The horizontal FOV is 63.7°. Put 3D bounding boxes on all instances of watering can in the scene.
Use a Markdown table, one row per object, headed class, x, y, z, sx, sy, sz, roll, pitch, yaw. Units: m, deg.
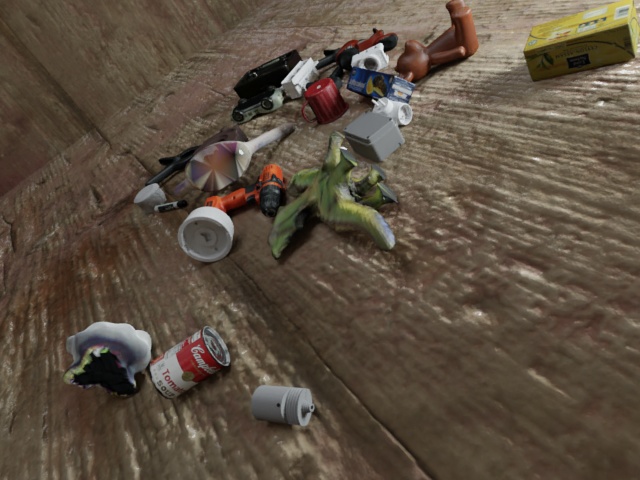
| class | x | y | z | sx | sy | sz | roll | pitch | yaw |
| --- | --- | --- | --- | --- | --- | --- | --- | --- | --- |
| watering can | -0.208 | -0.203 | 1.256 | 0.349 | 0.103 | 0.225 | -33 | 11 | -5 |

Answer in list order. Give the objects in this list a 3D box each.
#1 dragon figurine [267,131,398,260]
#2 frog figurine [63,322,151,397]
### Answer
| class | x | y | z | sx | sy | sz | roll | pitch | yaw |
| --- | --- | --- | --- | --- | --- | --- | --- | --- | --- |
| dragon figurine | 0.003 | -0.046 | 0.919 | 0.240 | 0.121 | 0.420 | -42 | 27 | 21 |
| frog figurine | -0.365 | 0.184 | 0.902 | 0.137 | 0.121 | 0.162 | -3 | 20 | -11 |
